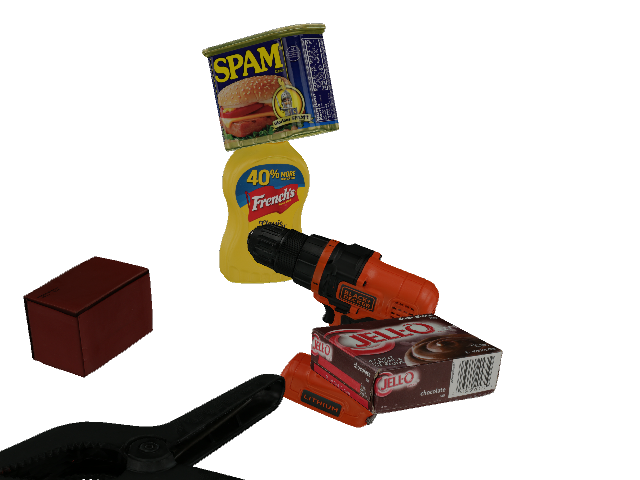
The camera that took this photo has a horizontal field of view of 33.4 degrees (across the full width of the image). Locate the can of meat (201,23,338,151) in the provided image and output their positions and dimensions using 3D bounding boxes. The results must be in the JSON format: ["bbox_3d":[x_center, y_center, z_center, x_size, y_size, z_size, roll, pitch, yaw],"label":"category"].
[{"bbox_3d":[-0.039,-0.120,0.852,0.102,0.084,0.057,-7,6,36],"label":"can of meat"}]

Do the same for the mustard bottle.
[{"bbox_3d":[-0.060,-0.050,1.172,0.096,0.192,0.058,-3,19,-19],"label":"mustard bottle"}]

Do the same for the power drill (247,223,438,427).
[{"bbox_3d":[0.008,0.081,1.010,0.184,0.188,0.057,22,42,13],"label":"power drill"}]

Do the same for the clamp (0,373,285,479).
[{"bbox_3d":[-0.090,0.122,0.585,0.209,0.036,0.165,-1,21,-13],"label":"clamp"}]

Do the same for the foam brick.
[{"bbox_3d":[-0.165,0.052,0.765,0.053,0.051,0.078,13,29,29],"label":"foam brick"}]

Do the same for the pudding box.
[{"bbox_3d":[0.062,0.088,0.786,0.113,0.039,0.090,-2,17,-31],"label":"pudding box"}]
